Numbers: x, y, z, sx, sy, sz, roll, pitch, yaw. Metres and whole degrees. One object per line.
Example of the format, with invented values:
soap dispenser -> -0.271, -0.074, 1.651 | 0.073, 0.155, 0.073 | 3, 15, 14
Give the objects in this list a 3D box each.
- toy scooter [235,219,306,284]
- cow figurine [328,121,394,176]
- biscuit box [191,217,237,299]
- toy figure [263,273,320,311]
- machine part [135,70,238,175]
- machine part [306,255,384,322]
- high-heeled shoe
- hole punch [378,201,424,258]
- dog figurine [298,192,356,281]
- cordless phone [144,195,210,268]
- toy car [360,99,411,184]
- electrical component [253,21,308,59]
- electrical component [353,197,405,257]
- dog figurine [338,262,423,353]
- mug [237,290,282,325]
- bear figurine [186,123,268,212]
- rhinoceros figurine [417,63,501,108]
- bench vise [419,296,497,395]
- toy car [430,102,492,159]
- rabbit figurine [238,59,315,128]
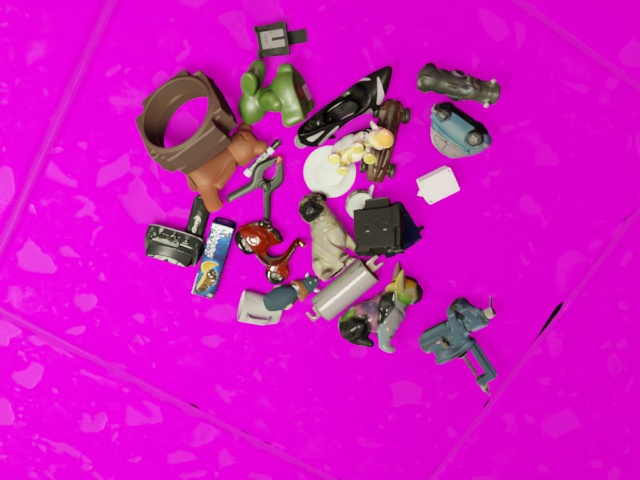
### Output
toy scooter -> -0.116, 0.014, 1.345 | 0.135, 0.075, 0.183 | -36, 108, 11
cow figurine -> 0.101, -0.223, 1.242 | 0.167, 0.098, 0.068 | -21, 129, 33
biscuit box -> -0.267, 0.045, 1.361 | 0.059, 0.063, 0.202 | 17, 105, -6
toy figure -> -0.071, 0.133, 1.372 | 0.154, 0.058, 0.064 | -21, 100, -30
machine part -> -0.303, -0.267, 1.208 | 0.201, 0.087, 0.201 | -33, 65, 9
machine part -> 0.065, 0.128, 1.378 | 0.243, 0.079, 0.079 | -41, 102, 9
high-heeled shoe -> 0.051, -0.308, 1.214 | 0.248, 0.145, 0.086 | -49, 66, 24
hole punch -> 0.187, -0.018, 1.334 | 0.142, 0.092, 0.115 | -32, 107, 5
dog figurine -> 0.000, -0.006, 1.346 | 0.191, 0.121, 0.172 | 51, 124, 14
cordless phone -> -0.353, -0.033, 1.342 | 0.147, 0.089, 0.184 | 17, 94, -4
toy car -> 0.155, -0.235, 1.290 | 0.089, 0.053, 0.202 | 12, 105, -6
electrical component -> -0.088, -0.457, 1.227 | 0.119, 0.048, 0.074 | -4, 106, 2
electrical component -> 0.137, -0.031, 1.254 | 0.115, 0.058, 0.134 | -6, 71, 16
dog figurine -> 0.157, 0.161, 1.376 | 0.192, 0.108, 0.219 | 14, 101, -2
mug -> -0.151, 0.182, 1.382 | 0.107, 0.110, 0.080 | 11, 106, -16
bear figurine -> -0.222, -0.180, 1.285 | 0.196, 0.131, 0.120 | -37, 67, -19
rhinoceros figurine -> 0.316, -0.355, 1.226 | 0.190, 0.112, 0.073 | 16, 103, 3
bench vise -> 0.386, 0.275, 1.389 | 0.224, 0.129, 0.240 | -33, 86, 16
toy car -> 0.317, -0.246, 1.263 | 0.162, 0.109, 0.103 | 33, 121, 0
rabbit figurine -> -0.122, -0.322, 1.226 | 0.170, 0.121, 0.158 | -14, 125, 23
